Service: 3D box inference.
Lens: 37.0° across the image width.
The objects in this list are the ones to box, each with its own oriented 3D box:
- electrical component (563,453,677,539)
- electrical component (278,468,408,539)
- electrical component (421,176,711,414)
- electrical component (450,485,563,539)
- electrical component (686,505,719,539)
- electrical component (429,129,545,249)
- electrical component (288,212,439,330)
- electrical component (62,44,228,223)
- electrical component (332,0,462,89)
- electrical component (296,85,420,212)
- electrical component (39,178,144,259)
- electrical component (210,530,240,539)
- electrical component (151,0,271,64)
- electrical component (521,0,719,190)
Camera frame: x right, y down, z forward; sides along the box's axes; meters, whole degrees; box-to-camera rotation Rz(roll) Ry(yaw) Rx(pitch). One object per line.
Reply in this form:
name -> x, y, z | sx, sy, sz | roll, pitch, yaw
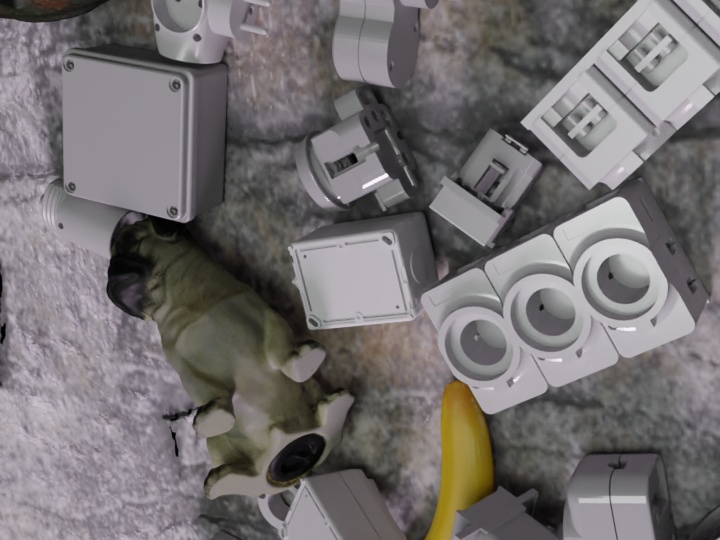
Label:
electrical component -> 0.170, 0.170, 0.704 | 0.059, 0.054, 0.095 | -6, 104, 28
electrical component -> -0.006, 0.200, 0.781 | 0.096, 0.061, 0.061 | 52, 132, 40
electrical component -> 0.125, 0.019, 0.671 | 0.150, 0.062, 0.089 | -28, 93, 31
electrical component -> 0.094, 0.219, 0.733 | 0.063, 0.079, 0.121 | 33, 128, 38
electrical component -> 0.244, 0.178, 0.672 | 0.055, 0.050, 0.089 | 46, 121, 5
electrical component -> 0.081, -0.051, 0.665 | 0.042, 0.081, 0.063 | 38, 97, 11
electrical component -> 0.000, 0.000, 0.727 | 0.096, 0.061, 0.061 | -7, 104, 28
electrical component -> -0.155, -0.100, 0.772 | 0.109, 0.056, 0.108 | 14, 113, 22
electrical component -> 0.029, -0.180, 0.656 | 0.074, 0.052, 0.138 | 13, 112, 22
electrical component -> -0.004, -0.073, 0.707 | 0.057, 0.058, 0.078 | -25, 95, 28
electrical component -> -0.212, -0.041, 0.829 | 0.081, 0.043, 0.043 | 23, 116, 18
electrical component -> -0.109, 0.258, 0.859 | 0.066, 0.077, 0.047 | 24, 116, 18
electrical component -> -0.096, -0.178, 0.724 | 0.079, 0.044, 0.077 | 18, 114, 20
electrical component -> 0.172, -0.117, 0.585 | 0.061, 0.089, 0.150 | 47, 121, 5
